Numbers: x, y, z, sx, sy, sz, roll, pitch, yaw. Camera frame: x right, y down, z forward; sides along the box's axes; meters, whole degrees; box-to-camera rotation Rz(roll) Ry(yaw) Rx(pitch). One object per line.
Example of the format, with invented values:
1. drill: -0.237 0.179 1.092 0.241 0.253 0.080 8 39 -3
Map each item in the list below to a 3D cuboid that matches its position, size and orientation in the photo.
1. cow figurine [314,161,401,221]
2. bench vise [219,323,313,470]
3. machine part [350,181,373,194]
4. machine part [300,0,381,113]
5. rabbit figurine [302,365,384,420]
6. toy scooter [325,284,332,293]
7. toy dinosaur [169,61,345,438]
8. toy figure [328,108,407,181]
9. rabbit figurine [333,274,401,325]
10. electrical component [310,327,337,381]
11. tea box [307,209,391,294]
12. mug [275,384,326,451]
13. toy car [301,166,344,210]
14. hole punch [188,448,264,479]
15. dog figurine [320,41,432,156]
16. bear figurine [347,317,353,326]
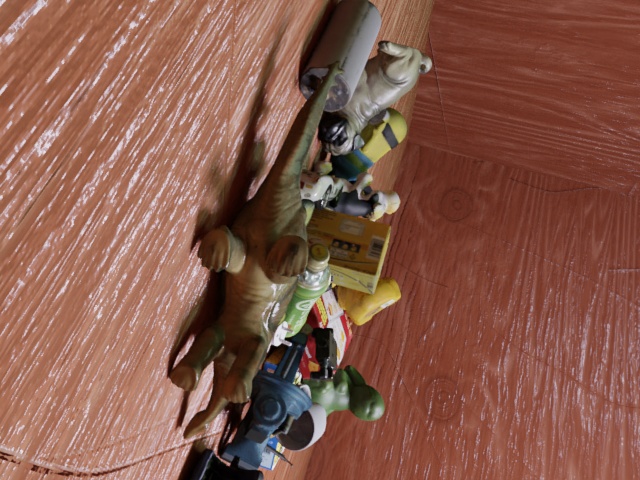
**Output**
1. cow figurine: 0.056 -0.071 0.954 0.068 0.167 0.098 102 7 -50
2. bench vise: -0.072 0.249 0.877 0.223 0.129 0.240 96 17 -56
3. machine part: 0.060 -0.077 1.056 0.039 0.084 0.139 -28 -167 39
4. machine part: 0.032 -0.268 0.772 0.079 0.079 0.243 90 17 -58
5. rabbit figurine: 0.048 0.325 1.103 0.159 0.170 0.121 -6 111 -81
6. toy scooter: -0.002 -0.003 0.984 0.184 0.075 0.135 -84 163 -58
7. toy dinosaur: -0.064 0.014 0.612 0.198 0.105 0.471 -63 176 -81
8. toy figure: 0.083 -0.175 1.013 0.180 0.082 0.089 -49 141 14
9. rabbit figurine: 0.061 0.076 1.092 0.122 0.173 0.162 -35 158 19
10. electrical component: 0.004 0.195 0.916 0.078 0.045 0.102 60 26 -58
11. tea box: 0.017 0.011 0.845 0.068 0.170 0.098 85 23 -60
12. mug: -0.031 0.320 0.984 0.107 0.081 0.109 30 49 -68
13. toy car: -0.011 -0.082 0.823 0.201 0.074 0.056 -26 131 -78
14. hole punch: -0.150 0.347 0.719 0.116 0.092 0.142 -36 -150 52
15. dog figurine: 0.093 -0.235 0.926 0.121 0.173 0.190 -16 114 -67
16. bear figurine: 0.013 0.212 1.327 0.195 0.120 0.132 93 18 -71
